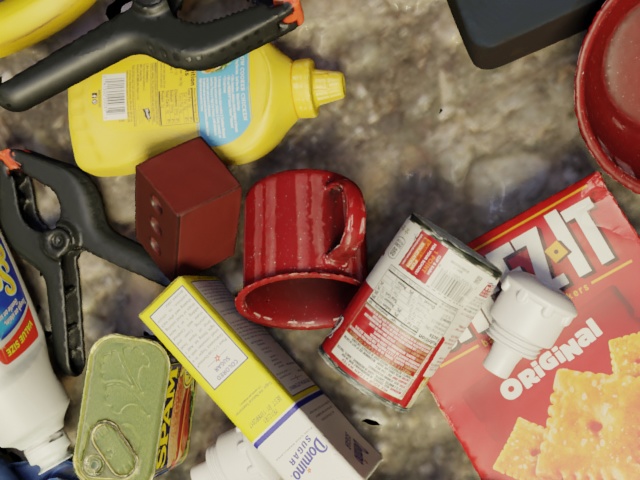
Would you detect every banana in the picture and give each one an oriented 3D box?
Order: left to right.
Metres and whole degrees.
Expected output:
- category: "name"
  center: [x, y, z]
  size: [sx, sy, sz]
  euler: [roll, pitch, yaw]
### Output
- category: "banana"
  center: [-0.222, -0.175, 0.794]
  size: [0.198, 0.037, 0.070]
  euler: [-32, 61, 6]

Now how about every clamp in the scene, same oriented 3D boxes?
- category: "clamp"
  center: [-0.170, 0.000, 0.771]
  size: [0.120, 0.039, 0.171]
  euler: [-27, 86, 8]
- category: "clamp"
  center: [-0.118, -0.151, 0.724]
  size: [0.210, 0.036, 0.164]
  euler: [10, 74, 11]

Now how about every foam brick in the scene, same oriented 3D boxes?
- category: "foam brick"
  center: [-0.089, -0.019, 0.717]
  size: [0.051, 0.078, 0.053]
  euler: [-26, 60, -27]

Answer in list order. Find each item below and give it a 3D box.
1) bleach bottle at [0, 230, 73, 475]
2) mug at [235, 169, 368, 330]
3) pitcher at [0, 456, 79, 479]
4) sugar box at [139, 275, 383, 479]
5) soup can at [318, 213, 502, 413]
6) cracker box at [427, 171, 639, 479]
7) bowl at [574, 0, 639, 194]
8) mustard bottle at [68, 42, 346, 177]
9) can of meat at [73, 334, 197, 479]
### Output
- category: "bleach bottle"
  center: [-0.240, 0.044, 0.745]
  size: [0.068, 0.102, 0.251]
  euler: [-31, 88, 19]
- category: "mug"
  center: [-0.005, 0.001, 0.699]
  size: [0.093, 0.117, 0.081]
  euler: [10, 62, -23]
- category: "pitcher"
  center: [-0.224, 0.221, 0.735]
  size: [0.243, 0.149, 0.145]
  euler: [47, 111, 13]
- category: "sugar box"
  center: [-0.037, 0.101, 0.713]
  size: [0.048, 0.093, 0.176]
  euler: [-42, 80, 7]
- category: "soup can"
  center: [0.054, 0.043, 0.643]
  size: [0.068, 0.068, 0.102]
  euler: [35, 97, 10]
- category: "cracker box"
  center: [0.161, 0.088, 0.686]
  size: [0.164, 0.072, 0.214]
  euler: [-30, 82, 9]
- category: "bowl"
  center: [0.231, -0.108, 0.674]
  size: [0.162, 0.055, 0.162]
  euler: [-2, 111, -5]
- category: "mustard bottle"
  center: [-0.077, -0.100, 0.748]
  size: [0.192, 0.058, 0.096]
  euler: [-4, 81, 11]
- category: "can of meat"
  center: [-0.122, 0.115, 0.733]
  size: [0.057, 0.084, 0.102]
  euler: [8, 88, 10]
